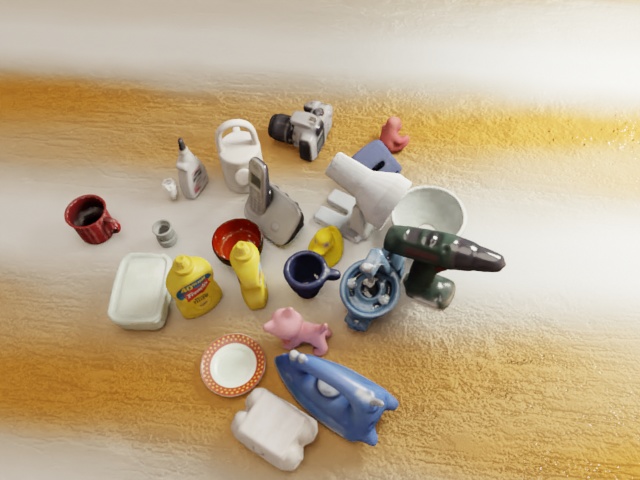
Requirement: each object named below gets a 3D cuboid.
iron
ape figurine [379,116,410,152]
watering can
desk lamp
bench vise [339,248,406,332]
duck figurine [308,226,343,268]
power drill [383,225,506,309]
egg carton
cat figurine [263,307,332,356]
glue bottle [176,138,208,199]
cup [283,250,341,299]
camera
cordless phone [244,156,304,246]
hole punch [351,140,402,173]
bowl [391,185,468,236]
[{"bbox_3d":[0.014,0.262,1.054,0.257,0.141,0.119,27,63,18],"label":"iron"},{"bbox_3d":[0.180,-0.265,1.406,0.076,0.092,0.077,-27,61,-14],"label":"ape figurine"},{"bbox_3d":[-0.181,-0.197,1.317,0.101,0.194,0.172,-30,62,-16],"label":"watering can"},{"bbox_3d":[0.086,-0.086,1.226,0.202,0.214,0.118,27,63,18],"label":"desk lamp"},{"bbox_3d":[0.106,0.056,1.133,0.121,0.220,0.207,11,59,9],"label":"bench vise"},{"bbox_3d":[0.011,0.004,1.248,0.077,0.086,0.105,20,61,14],"label":"duck figurine"},{"bbox_3d":[0.236,0.052,1.137,0.229,0.208,0.076,20,61,14],"label":"power drill"},{"bbox_3d":[-0.084,0.346,1.048,0.150,0.069,0.107,26,63,17],"label":"egg carton"},{"bbox_3d":[-0.043,0.172,1.126,0.127,0.118,0.067,6,58,6],"label":"cat figurine"},{"bbox_3d":[-0.303,-0.172,1.318,0.037,0.173,0.078,18,60,13],"label":"glue bottle"},{"bbox_3d":[-0.014,0.082,1.195,0.117,0.095,0.091,4,58,5],"label":"cup"},{"bbox_3d":[-0.051,-0.288,1.424,0.136,0.101,0.143,17,60,12],"label":"camera"},{"bbox_3d":[-0.105,-0.087,1.251,0.147,0.185,0.094,36,66,22],"label":"cordless phone"},{"bbox_3d":[0.132,-0.167,1.347,0.109,0.091,0.101,-40,64,-20],"label":"hole punch"},{"bbox_3d":[0.238,-0.035,1.271,0.167,0.075,0.167,-1,58,2],"label":"bowl"}]
